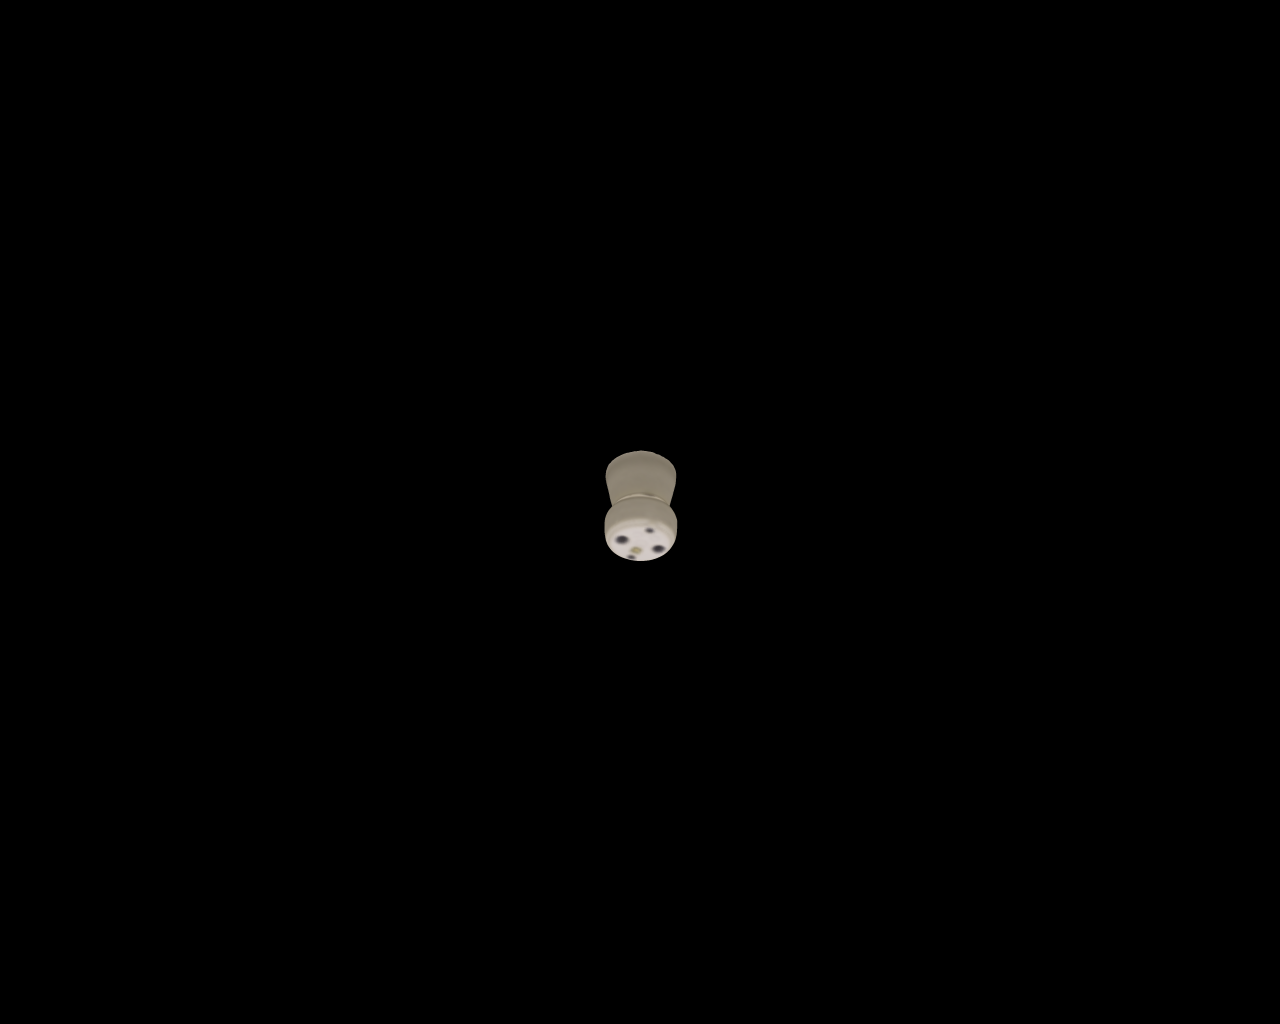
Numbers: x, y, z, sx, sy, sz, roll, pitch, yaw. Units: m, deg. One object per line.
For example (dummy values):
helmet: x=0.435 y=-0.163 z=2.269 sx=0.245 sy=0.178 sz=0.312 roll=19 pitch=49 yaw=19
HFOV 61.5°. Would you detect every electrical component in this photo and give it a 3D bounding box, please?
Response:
electrical component: x=0.001 y=-0.003 z=0.650 sx=0.045 sy=0.055 sz=0.044 roll=0 pitch=-38 yaw=0
